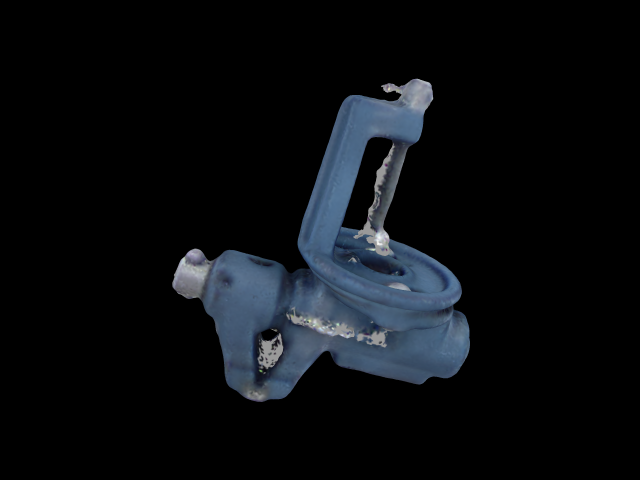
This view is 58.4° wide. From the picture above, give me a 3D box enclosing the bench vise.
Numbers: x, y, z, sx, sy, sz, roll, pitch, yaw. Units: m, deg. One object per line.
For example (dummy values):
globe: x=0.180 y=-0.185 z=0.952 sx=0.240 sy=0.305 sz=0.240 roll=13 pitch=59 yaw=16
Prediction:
bench vise: x=0.008 y=0.005 z=0.389 sx=0.208 sy=0.220 sz=0.121 roll=-7 pitch=21 yaw=-19
